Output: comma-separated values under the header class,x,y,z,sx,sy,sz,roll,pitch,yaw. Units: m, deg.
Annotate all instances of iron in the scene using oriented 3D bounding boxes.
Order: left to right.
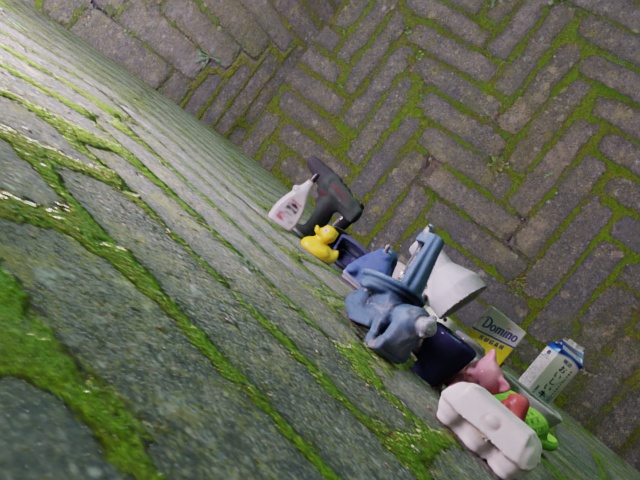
class,x,y,z,sx,sy,sz,roll,pitch,yaw
iron,0.158,0.082,1.501,0.118,0.141,0.259,39,5,17

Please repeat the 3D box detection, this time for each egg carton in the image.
class,x,y,z,sx,sy,sz,roll,pitch,yaw
egg carton,0.234,0.261,0.792,0.150,0.069,0.108,41,5,29

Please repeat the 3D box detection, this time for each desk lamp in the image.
class,x,y,z,sx,sy,sz,roll,pitch,yaw
desk lamp,0.217,0.110,1.229,0.202,0.213,0.118,40,5,22

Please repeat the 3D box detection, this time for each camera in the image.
class,x,y,z,sx,sy,sz,roll,pitch,yaw
camera,0.245,0.215,1.122,0.137,0.100,0.143,36,5,-20

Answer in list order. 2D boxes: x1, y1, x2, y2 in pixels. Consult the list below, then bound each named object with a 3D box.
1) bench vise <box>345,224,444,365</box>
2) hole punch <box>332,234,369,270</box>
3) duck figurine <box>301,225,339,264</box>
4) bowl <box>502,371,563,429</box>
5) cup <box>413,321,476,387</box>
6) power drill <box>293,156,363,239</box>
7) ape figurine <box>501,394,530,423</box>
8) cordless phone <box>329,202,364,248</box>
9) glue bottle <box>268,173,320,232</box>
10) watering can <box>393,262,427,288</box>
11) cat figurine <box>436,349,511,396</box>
class,x,y,z,sx,sy,sz,roll,pitch,yaw
bench vise,0.154,0.086,0.950,0.122,0.219,0.206,33,6,-44
hole punch,0.084,0.041,1.647,0.108,0.091,0.101,38,5,7
duck figurine,0.014,0.005,1.491,0.105,0.086,0.077,37,5,-16
bowl,0.472,0.387,1.334,0.167,0.074,0.167,38,5,-3
cup,0.203,0.199,0.997,0.092,0.095,0.117,37,5,-12
power drill,-0.002,-0.100,1.635,0.229,0.208,0.076,39,5,14
ape figurine,0.293,0.281,0.900,0.076,0.092,0.078,42,6,41
cordless phone,0.055,-0.054,1.765,0.094,0.185,0.148,40,5,20
glue bottle,-0.058,-0.110,1.522,0.078,0.173,0.037,36,5,-24
watering can,0.247,0.102,1.661,0.173,0.194,0.100,36,5,-23
cat figurine,0.262,0.233,0.975,0.067,0.117,0.127,37,5,-15
